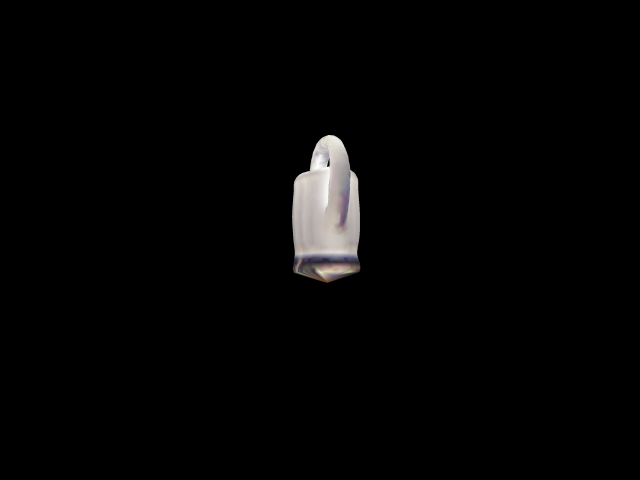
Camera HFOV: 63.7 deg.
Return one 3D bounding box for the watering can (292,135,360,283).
[{"bbox_3d":[0.003,-0.043,0.850,0.104,0.226,0.346,1,-5,-9],"label":"watering can"}]
